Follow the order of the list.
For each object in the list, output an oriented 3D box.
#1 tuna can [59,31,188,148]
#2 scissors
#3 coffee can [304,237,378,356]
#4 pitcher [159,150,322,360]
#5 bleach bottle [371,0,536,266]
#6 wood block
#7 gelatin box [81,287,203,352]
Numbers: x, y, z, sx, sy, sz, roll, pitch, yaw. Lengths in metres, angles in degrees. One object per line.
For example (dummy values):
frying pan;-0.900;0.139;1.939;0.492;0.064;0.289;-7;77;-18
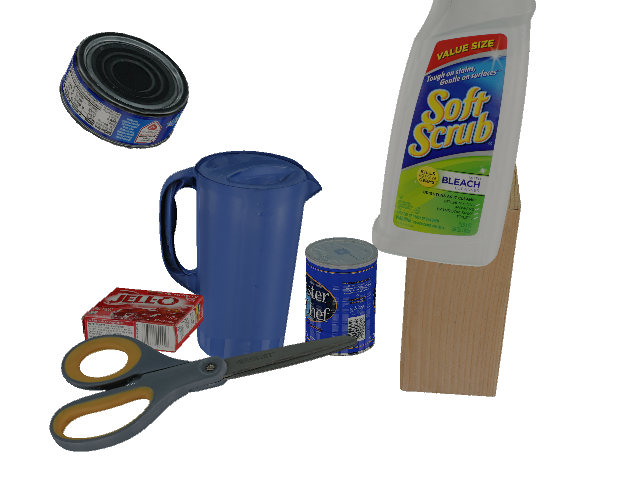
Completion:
tuna can;-0.137;-0.107;0.750;0.085;0.086;0.034;0;-39;-37
scissors;-0.085;0.077;0.706;0.201;0.016;0.096;-23;46;-13
coffee can;0.029;0.079;1.517;0.103;0.140;0.103;0;22;0
pitcher;-0.100;0.021;1.279;0.149;0.243;0.144;20;26;31
bleach bottle;0.097;-0.109;0.777;0.103;0.251;0.068;9;26;13
wood block;0.122;0.033;0.961;0.091;0.206;0.090;3;34;5
gelatin box;-0.159;0.070;0.963;0.089;0.030;0.073;5;19;13
